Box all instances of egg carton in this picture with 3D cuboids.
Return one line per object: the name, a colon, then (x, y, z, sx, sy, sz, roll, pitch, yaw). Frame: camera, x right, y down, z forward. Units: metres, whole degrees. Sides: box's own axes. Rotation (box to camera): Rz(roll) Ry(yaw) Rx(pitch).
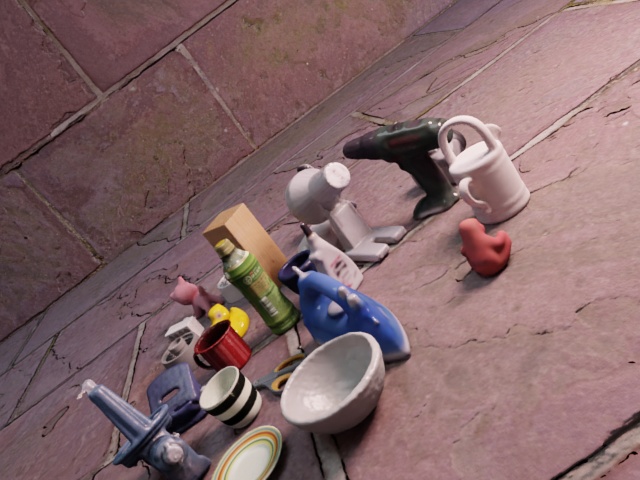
egg carton: (0.012, 0.005, 1.317, 0.107, 0.069, 0.150, -23, 24, 34)

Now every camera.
camera: (0.275, -0.196, 1.278, 0.137, 0.101, 0.142, -47, 22, -25)

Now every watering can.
watering can: (0.277, -0.136, 1.002, 0.100, 0.194, 0.173, -26, 23, 27)

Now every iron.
iron: (0.039, 0.109, 0.934, 0.119, 0.142, 0.257, -43, 21, -17)

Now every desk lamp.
desk lamp: (0.044, -0.066, 1.207, 0.118, 0.214, 0.202, -47, 22, -25)

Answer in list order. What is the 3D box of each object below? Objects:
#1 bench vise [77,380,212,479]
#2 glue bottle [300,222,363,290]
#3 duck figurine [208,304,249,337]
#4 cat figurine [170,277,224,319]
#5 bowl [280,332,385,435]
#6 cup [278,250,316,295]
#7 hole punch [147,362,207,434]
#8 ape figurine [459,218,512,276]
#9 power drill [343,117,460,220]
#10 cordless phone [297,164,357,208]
bench vise: (-0.281, 0.301, 0.928, 0.206, 0.220, 0.122, -20, 26, 38)
glue bottle: (0.013, 0.035, 1.095, 0.037, 0.173, 0.078, -13, 31, 47)
duck figurine: (-0.211, 0.179, 1.277, 0.077, 0.086, 0.104, -26, 23, 26)
cat figurine: (-0.334, 0.146, 1.508, 0.127, 0.118, 0.067, -15, 30, 46)
bowl: (0.030, 0.215, 0.813, 0.167, 0.075, 0.167, -32, 21, 14)
cup: (-0.015, 0.073, 1.172, 0.118, 0.095, 0.091, -39, 20, -5)
hole punch: (-0.273, 0.304, 1.097, 0.108, 0.091, 0.101, -36, 20, 4)
ape figurine: (0.249, 0.004, 0.890, 0.077, 0.092, 0.076, -15, 29, 46)
power drill: (0.182, -0.148, 1.167, 0.229, 0.209, 0.076, -21, 26, 37)
cordless phone: (-0.009, -0.114, 1.443, 0.147, 0.185, 0.094, -10, 34, 52)
